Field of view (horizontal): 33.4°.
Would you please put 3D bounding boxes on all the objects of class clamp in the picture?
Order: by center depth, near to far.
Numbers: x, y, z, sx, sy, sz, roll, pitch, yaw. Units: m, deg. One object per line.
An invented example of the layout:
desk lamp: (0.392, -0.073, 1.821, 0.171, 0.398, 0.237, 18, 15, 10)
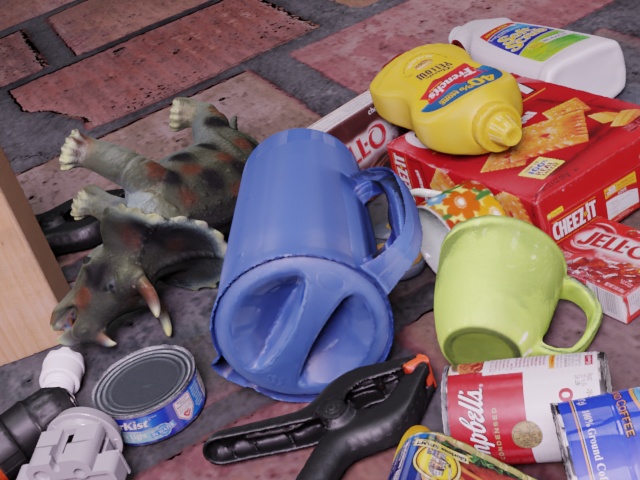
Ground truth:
clamp: (0.003, 0.131, 0.748, 0.171, 0.039, 0.120, -32, 38, -29)
clamp: (-0.284, -0.004, 1.129, 0.210, 0.036, 0.164, -16, 30, 2)

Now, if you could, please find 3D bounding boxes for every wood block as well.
wood block: (-0.303, 0.002, 0.961, 0.090, 0.206, 0.091, -20, 30, -3)

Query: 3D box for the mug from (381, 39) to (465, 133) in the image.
mug: (0.108, -0.157, 1.097, 0.082, 0.117, 0.093, -10, 64, 23)

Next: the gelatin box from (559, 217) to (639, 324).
gelatin box: (0.223, 0.020, 0.814, 0.073, 0.030, 0.089, -31, 33, -22)

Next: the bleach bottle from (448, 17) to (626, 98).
bleach bottle: (0.210, -0.195, 1.148, 0.102, 0.068, 0.251, -27, 28, -16)

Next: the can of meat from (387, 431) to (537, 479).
can of meat: (0.079, 0.165, 0.598, 0.102, 0.058, 0.083, 27, 36, 2)

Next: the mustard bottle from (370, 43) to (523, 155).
mustard bottle: (0.121, -0.118, 0.932, 0.096, 0.058, 0.192, -26, 30, -9)

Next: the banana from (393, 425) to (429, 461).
banana: (0.031, 0.183, 0.646, 0.070, 0.037, 0.197, 12, 41, 40)

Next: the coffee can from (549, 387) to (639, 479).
coffee can: (0.206, 0.125, 0.579, 0.140, 0.103, 0.103, -13, 30, 9)

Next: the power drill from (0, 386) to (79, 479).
power drill: (-0.299, 0.151, 0.854, 0.184, 0.057, 0.188, -34, 33, -19)

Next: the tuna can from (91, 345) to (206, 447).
tuna can: (-0.134, 0.122, 0.841, 0.086, 0.034, 0.086, -14, 30, 8)

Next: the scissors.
scissors: (0.026, 0.005, 0.964, 0.202, 0.016, 0.096, -3, 34, 26)

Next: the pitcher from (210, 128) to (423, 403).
pitcher: (-0.006, 0.001, 0.860, 0.149, 0.145, 0.243, 4, 32, -3)

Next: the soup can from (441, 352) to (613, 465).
soup can: (0.134, 0.109, 0.680, 0.102, 0.068, 0.068, -8, 31, 17)

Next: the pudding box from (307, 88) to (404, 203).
pudding box: (0.032, -0.082, 1.030, 0.113, 0.090, 0.039, -37, 34, -30)

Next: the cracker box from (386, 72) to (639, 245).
cracker box: (0.186, -0.073, 0.948, 0.164, 0.072, 0.214, -30, 31, -20)
